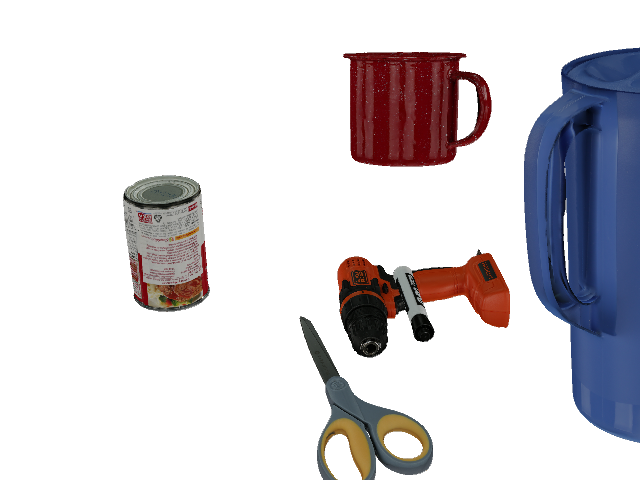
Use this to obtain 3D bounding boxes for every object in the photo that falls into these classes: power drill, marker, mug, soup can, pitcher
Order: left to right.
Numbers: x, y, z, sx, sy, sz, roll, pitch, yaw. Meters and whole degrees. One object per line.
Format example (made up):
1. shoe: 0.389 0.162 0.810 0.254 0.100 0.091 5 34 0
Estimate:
1. soup can: -0.135 0.002 0.936 0.068 0.102 0.068 -1 25 1
2. marker: 0.087 0.059 0.998 0.020 0.020 0.121 0 26 -6
3. mug: 0.074 -0.100 0.806 0.117 0.081 0.093 6 13 29
4. power drill: 0.114 0.068 1.202 0.187 0.057 0.184 -3 28 -3
5. pitcher: 0.209 0.005 0.676 0.149 0.243 0.144 3 21 16

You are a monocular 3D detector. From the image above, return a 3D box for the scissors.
1. scissors: 0.034 0.123 0.845 0.096 0.016 0.201 -3 36 -1
